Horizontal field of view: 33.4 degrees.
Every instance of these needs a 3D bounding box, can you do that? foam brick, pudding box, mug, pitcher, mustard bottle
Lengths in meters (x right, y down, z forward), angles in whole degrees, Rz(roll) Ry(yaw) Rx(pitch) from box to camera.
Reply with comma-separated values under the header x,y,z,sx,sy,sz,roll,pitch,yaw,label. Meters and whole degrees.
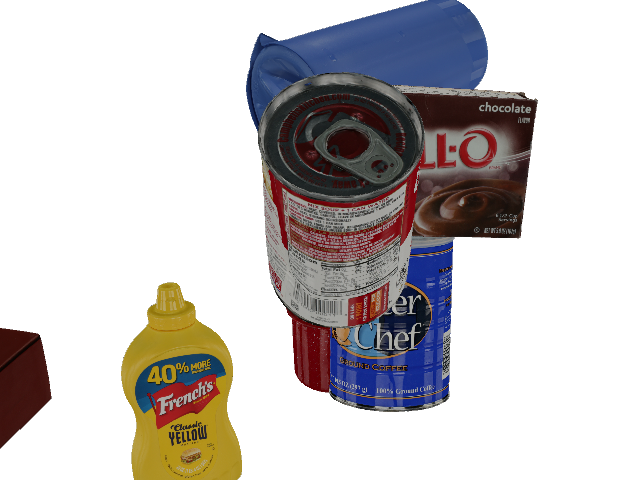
x,y,z,sx,sy,sz,roll,pitch,yaw,label
-0.222,0.098,0.698,0.053,0.051,0.078,7,29,23,foam brick
0.073,-0.050,0.667,0.113,0.090,0.039,1,19,-9,pudding box
0.025,0.098,1.082,0.117,0.081,0.093,-8,27,-13,mug
0.060,-0.159,1.088,0.242,0.149,0.145,-26,30,-32,pitcher
-0.123,0.128,0.930,0.096,0.192,0.058,-8,19,-15,mustard bottle

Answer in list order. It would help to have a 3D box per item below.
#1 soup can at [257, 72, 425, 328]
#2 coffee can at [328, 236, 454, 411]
x,y,z,sx,sy,sz,roll,pitch,yaw,label
0.009,-0.014,0.471,0.068,0.068,0.102,0,-36,0,soup can
0.058,0.059,0.886,0.103,0.140,0.103,0,10,0,coffee can
